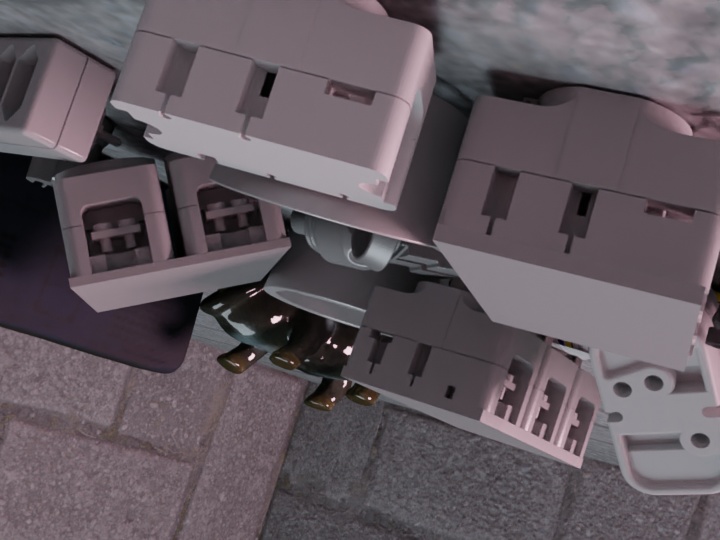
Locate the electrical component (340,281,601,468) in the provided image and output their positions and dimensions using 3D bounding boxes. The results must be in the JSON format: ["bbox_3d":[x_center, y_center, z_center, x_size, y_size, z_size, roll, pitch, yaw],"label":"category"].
[{"bbox_3d":[0.072,0.060,0.618,0.089,0.061,0.150,14,170,35],"label":"electrical component"}]

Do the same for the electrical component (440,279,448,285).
[{"bbox_3d":[0.064,0.025,0.734,0.138,0.052,0.073,15,171,13],"label":"electrical component"}]

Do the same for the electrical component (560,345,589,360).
[{"bbox_3d":[0.157,0.041,0.718,0.035,0.035,0.061,19,169,-9],"label":"electrical component"}]

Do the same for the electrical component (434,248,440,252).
[{"bbox_3d":[0.027,-0.032,0.492,0.065,0.044,0.044,18,173,30],"label":"electrical component"}]

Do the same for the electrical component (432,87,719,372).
[{"bbox_3d":[0.092,-0.012,0.416,0.089,0.061,0.150,14,171,18],"label":"electrical component"}]

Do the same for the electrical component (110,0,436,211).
[{"bbox_3d":[-0.024,-0.062,0.348,0.089,0.055,0.050,16,171,9],"label":"electrical component"}]

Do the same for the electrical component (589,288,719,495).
[{"bbox_3d":[0.151,0.053,0.523,0.054,0.095,0.059,-7,-155,28],"label":"electrical component"}]

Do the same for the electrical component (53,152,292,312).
[{"bbox_3d":[-0.106,-0.022,0.601,0.105,0.060,0.186,-11,176,-11],"label":"electrical component"}]

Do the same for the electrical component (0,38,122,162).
[{"bbox_3d":[-0.153,-0.077,0.532,0.083,0.047,0.076,10,169,39],"label":"electrical component"}]

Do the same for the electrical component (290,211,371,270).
[{"bbox_3d":[-0.011,-0.024,0.602,0.062,0.043,0.043,12,170,38],"label":"electrical component"}]

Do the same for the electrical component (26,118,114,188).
[{"bbox_3d":[-0.169,-0.069,0.621,0.040,0.046,0.040,17,172,3],"label":"electrical component"}]

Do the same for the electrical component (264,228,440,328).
[{"bbox_3d":[0.000,0.000,0.675,0.108,0.060,0.108,17,171,3],"label":"electrical component"}]

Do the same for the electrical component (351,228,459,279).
[{"bbox_3d":[0.028,-0.020,0.552,0.055,0.048,0.066,12,173,-17],"label":"electrical component"}]

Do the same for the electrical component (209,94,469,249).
[{"bbox_3d":[-0.005,-0.040,0.418,0.099,0.064,0.099,17,171,3],"label":"electrical component"}]
